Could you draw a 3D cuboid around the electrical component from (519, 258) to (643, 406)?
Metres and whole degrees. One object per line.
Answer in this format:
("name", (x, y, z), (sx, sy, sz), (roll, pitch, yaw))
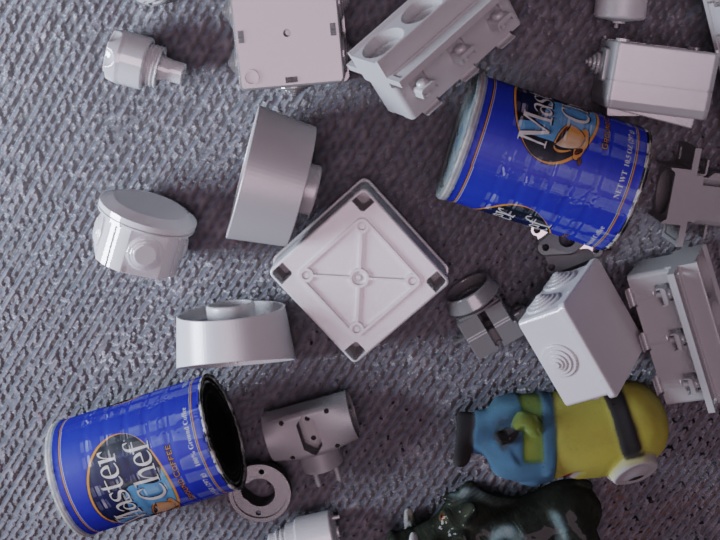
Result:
("electrical component", (0.181, 0.052, 0.880), (0.048, 0.100, 0.099), (-24, 102, 38))

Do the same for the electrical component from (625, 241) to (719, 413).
("electrical component", (0.268, 0.048, 0.889), (0.063, 0.079, 0.121), (-13, 104, 31))

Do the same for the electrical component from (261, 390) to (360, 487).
("electrical component", (-0.037, 0.151, 0.937), (0.077, 0.043, 0.079), (-16, 103, 5))

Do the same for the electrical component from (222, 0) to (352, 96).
("electrical component", (-0.056, -0.188, 0.851), (0.100, 0.048, 0.099), (-5, 105, 2))

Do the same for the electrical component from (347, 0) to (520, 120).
("electrical component", (0.060, -0.177, 0.824), (0.121, 0.079, 0.063), (-43, 125, -10))

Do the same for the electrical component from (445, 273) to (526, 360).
("electrical component", (0.103, 0.036, 0.905), (0.066, 0.048, 0.055), (-30, 109, 8))

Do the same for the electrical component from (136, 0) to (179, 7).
("electrical component", (-0.162, -0.225, 0.833), (0.040, 0.078, 0.040), (5, 110, 14))

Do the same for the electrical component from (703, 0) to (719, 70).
("electrical component", (0.343, -0.150, 0.826), (0.105, 0.060, 0.186), (-22, 103, -15))

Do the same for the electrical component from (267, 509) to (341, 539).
("electrical component", (-0.053, 0.240, 0.961), (0.078, 0.040, 0.040), (-14, 103, 5))

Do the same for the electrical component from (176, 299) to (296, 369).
("electrical component", (-0.104, 0.059, 0.891), (0.099, 0.099, 0.064), (-5, 98, 3))

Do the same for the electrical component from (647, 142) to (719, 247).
("electrical component", (0.275, -0.061, 0.878), (0.064, 0.042, 0.081), (6, 105, -4))

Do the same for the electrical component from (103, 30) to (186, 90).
("electrical component", (-0.172, -0.165, 0.863), (0.062, 0.043, 0.043), (15, 104, -3))

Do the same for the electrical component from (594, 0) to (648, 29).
("electrical component", (0.206, -0.228, 0.839), (0.040, 0.040, 0.078), (4, 104, 0))

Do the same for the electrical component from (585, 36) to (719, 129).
("electrical component", (0.224, -0.149, 0.847), (0.096, 0.061, 0.061), (7, 104, 0))

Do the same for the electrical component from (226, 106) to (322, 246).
("electrical component", (-0.064, -0.070, 0.853), (0.060, 0.108, 0.108), (14, 104, -8))

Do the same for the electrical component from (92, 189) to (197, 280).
("electrical component", (-0.178, -0.031, 0.878), (0.080, 0.080, 0.051), (19, 108, -3))

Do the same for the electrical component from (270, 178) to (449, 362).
("electrical component", (0.000, 0.000, 0.892), (0.109, 0.056, 0.108), (-41, 99, 10))
